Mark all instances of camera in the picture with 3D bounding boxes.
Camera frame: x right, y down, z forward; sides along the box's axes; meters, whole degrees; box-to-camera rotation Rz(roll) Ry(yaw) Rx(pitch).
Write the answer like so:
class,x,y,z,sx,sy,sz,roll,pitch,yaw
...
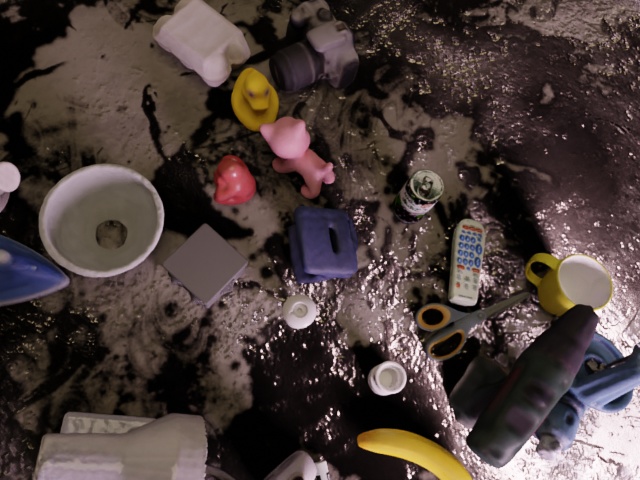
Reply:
class,x,y,z,sx,sy,sz,roll,pitch,yaw
camera,-0.021,-0.319,0.952,0.137,0.100,0.143,-29,78,-16

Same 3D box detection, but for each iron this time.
class,x,y,z,sx,sy,sz,roll,pitch,yaw
iron,-0.477,0.021,0.747,0.258,0.141,0.118,7,71,-6

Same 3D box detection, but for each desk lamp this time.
class,x,y,z,sx,sy,sz,roll,pitch,yaw
desk lamp,-0.230,0.261,0.667,0.203,0.213,0.118,6,71,-6

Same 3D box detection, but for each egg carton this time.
class,x,y,z,sx,sy,sz,roll,pitch,yaw
egg carton,-0.194,-0.328,0.945,0.150,0.069,0.107,38,71,5

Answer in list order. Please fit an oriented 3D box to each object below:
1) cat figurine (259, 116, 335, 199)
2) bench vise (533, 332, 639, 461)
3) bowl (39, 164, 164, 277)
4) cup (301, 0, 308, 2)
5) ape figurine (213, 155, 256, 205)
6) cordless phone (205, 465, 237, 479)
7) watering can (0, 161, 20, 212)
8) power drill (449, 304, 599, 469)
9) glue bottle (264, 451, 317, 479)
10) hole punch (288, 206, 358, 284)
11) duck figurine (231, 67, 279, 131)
class,x,y,z,sx,sy,sz,roll,pitch,yaw
cat figurine,-0.031,-0.138,0.881,0.127,0.117,0.067,39,71,5
bench vise,0.376,0.209,0.774,0.121,0.219,0.207,21,70,-1
bowl,-0.306,-0.020,0.823,0.167,0.074,0.167,3,71,-8
cup,-0.002,-0.452,1.002,0.092,0.095,0.117,-36,80,-18
ape figurine,-0.134,-0.095,0.865,0.076,0.092,0.078,31,70,2
cordless phone,-0.143,0.346,0.668,0.094,0.185,0.148,21,70,-1
watering can,-0.489,-0.099,0.758,0.173,0.194,0.101,-7,73,-11
power drill,0.259,0.194,0.767,0.075,0.208,0.230,37,70,5
glue bottle,-0.035,0.298,0.706,0.078,0.173,0.037,-35,80,-17
hole punch,0.008,0.003,0.854,0.101,0.091,0.108,-7,73,-11
duck figurine,-0.104,-0.238,0.920,0.077,0.086,0.104,-11,74,-12
